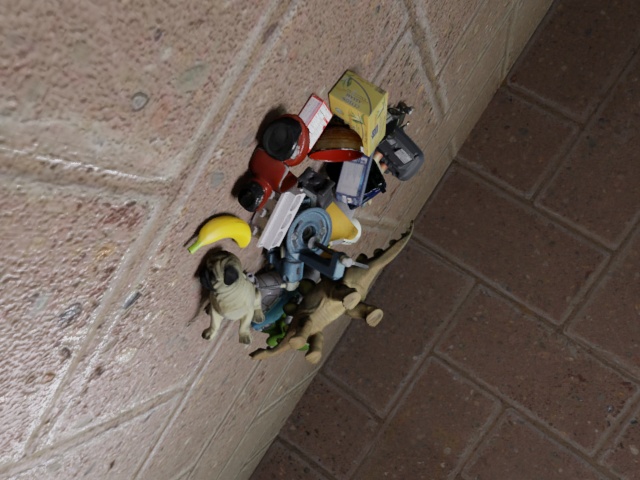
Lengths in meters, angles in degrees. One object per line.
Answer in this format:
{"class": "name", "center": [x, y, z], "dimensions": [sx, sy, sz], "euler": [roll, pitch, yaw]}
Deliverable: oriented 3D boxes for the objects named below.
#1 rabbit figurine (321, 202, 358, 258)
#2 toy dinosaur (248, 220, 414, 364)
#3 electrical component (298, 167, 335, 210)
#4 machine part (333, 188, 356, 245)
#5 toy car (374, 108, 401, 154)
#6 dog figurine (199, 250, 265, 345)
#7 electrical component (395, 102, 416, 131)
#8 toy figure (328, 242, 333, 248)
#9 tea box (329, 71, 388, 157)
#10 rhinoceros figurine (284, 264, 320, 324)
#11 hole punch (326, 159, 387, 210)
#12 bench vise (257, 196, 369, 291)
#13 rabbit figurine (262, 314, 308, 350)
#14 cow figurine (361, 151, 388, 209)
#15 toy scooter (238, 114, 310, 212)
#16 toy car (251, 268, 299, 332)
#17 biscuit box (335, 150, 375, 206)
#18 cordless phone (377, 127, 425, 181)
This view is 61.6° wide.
{"class": "rabbit figurine", "center": [-0.003, -0.004, 1.307], "dimensions": [0.173, 0.162, 0.122], "euler": [-38, 177, -3]}
{"class": "toy dinosaur", "center": [0.043, 0.113, 1.167], "dimensions": [0.471, 0.199, 0.104], "euler": [-33, 121, -5]}
{"class": "electrical component", "center": [-0.011, -0.095, 1.177], "dimensions": [0.048, 0.075, 0.119], "euler": [-49, 160, -25]}
{"class": "machine part", "center": [0.049, -0.066, 1.428], "dimensions": [0.079, 0.079, 0.243], "euler": [-44, 161, -40]}
{"class": "toy car", "center": [0.146, -0.275, 1.345], "dimensions": [0.202, 0.056, 0.073], "euler": [-43, 154, -46]}
{"class": "dog figurine", "center": [-0.166, 0.082, 1.038], "dimensions": [0.172, 0.121, 0.190], "euler": [-98, -169, -60]}
{"class": "electrical component", "center": [0.222, -0.333, 1.485], "dimensions": [0.078, 0.045, 0.102], "euler": [-47, 163, -39]}
{"class": "toy figure", "center": [-0.014, 0.031, 1.433], "dimensions": [0.089, 0.082, 0.180], "euler": [-50, 167, -33]}
{"class": "tea box", "center": [0.079, -0.250, 1.085], "dimensions": [0.068, 0.098, 0.169], "euler": [-54, 164, -10]}
{"class": "rhinoceros figurine", "center": [-0.045, 0.127, 1.346], "dimensions": [0.190, 0.112, 0.073], "euler": [-65, 155, -20]}
{"class": "hole punch", "center": [0.088, -0.143, 1.270], "dimensions": [0.116, 0.142, 0.092], "euler": [-27, 164, 2]}
{"class": "bench vise", "center": [-0.024, 0.026, 1.113], "dimensions": [0.129, 0.241, 0.223], "euler": [4, 106, -43]}
{"class": "rabbit figurine", "center": [-0.087, 0.231, 1.446], "dimensions": [0.121, 0.170, 0.159], "euler": [-58, 166, 6]}
{"class": "cow figurine", "center": [0.118, -0.164, 1.435], "dimensions": [0.127, 0.086, 0.194], "euler": [-54, 163, -2]}
{"class": "toy scooter", "center": [-0.065, -0.131, 0.918], "dimensions": [0.183, 0.075, 0.135], "euler": [-59, 166, 22]}
{"class": "toy car", "center": [-0.130, 0.130, 1.257], "dimensions": [0.161, 0.109, 0.102], "euler": [-46, 143, 5]}
{"class": "biscuit box", "center": [0.086, -0.181, 1.202], "dimensions": [0.062, 0.059, 0.202], "euler": [70, 34, -73]}
{"class": "cordless phone", "center": [0.208, -0.213, 1.497], "dimensions": [0.089, 0.147, 0.184], "euler": [-35, 162, -14]}
